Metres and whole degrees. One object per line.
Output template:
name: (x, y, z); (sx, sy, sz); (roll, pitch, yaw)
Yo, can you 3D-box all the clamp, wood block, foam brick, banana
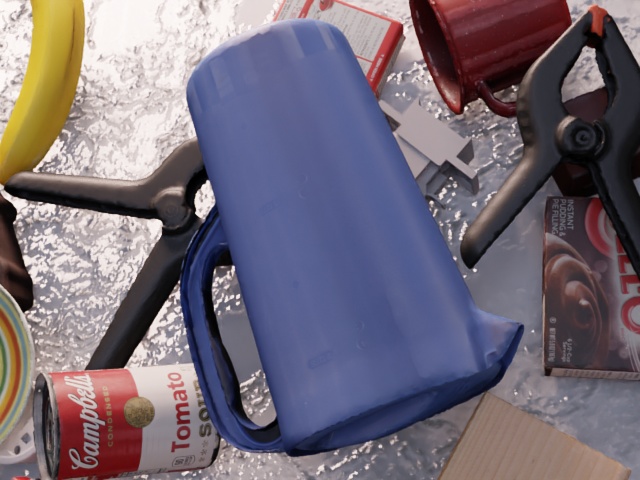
clamp: (-0.097, -0.004, 0.718); (0.210, 0.036, 0.164); (-20, 73, 1)
wood block: (0.086, 0.201, 0.607); (0.091, 0.090, 0.206); (27, 82, 15)
foam brick: (0.184, -0.065, 0.680); (0.078, 0.053, 0.051); (-21, 73, 4)
banana: (-0.202, -0.135, 0.774); (0.070, 0.037, 0.198); (-12, 71, 27)
clamp: (0.162, -0.049, 0.632); (0.120, 0.039, 0.171); (17, 87, -1)

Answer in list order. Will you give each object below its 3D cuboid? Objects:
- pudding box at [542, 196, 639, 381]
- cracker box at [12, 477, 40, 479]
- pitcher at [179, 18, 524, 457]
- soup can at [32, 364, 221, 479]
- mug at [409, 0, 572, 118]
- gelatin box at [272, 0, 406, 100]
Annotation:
pudding box: (0.184, 0.030, 0.662); (0.090, 0.039, 0.113); (2, 75, 10)
cracker box: (-0.112, 0.256, 0.635); (0.214, 0.072, 0.164); (19, 81, 13)
pitcher: (-0.004, 0.001, 0.632); (0.149, 0.145, 0.243); (-11, 70, -28)
soup can: (-0.119, 0.112, 0.654); (0.102, 0.069, 0.068); (-1, 72, -25)
mug: (0.115, -0.129, 0.687); (0.081, 0.093, 0.117); (-21, 58, -2)
gelatin box: (0.005, -0.128, 0.739); (0.089, 0.030, 0.073); (23, 82, 14)
